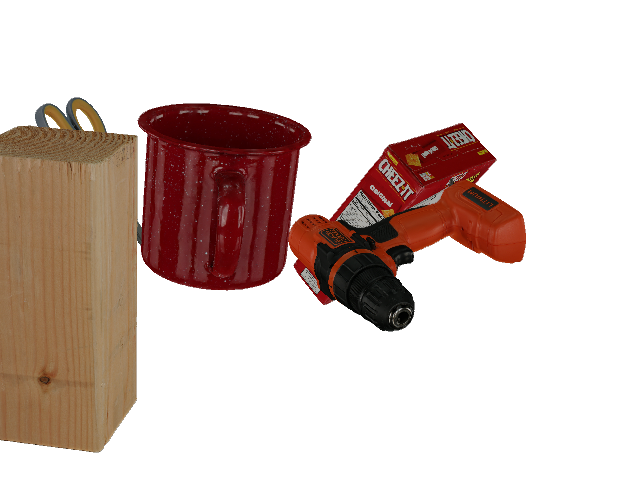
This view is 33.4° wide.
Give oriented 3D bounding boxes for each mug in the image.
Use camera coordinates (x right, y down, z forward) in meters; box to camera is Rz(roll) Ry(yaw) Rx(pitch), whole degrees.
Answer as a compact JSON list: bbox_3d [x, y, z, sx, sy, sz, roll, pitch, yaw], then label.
[{"bbox_3d":[-0.053,-0.020,0.575,0.093,0.081,0.117,2,21,-13],"label":"mug"}]

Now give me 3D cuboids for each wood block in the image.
[{"bbox_3d":[-0.183,0.032,0.748,0.091,0.206,0.090,6,18,7],"label":"wood block"}]

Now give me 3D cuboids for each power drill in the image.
[{"bbox_3d":[0.086,0.009,0.949,0.187,0.057,0.185,-15,30,-22],"label":"power drill"}]

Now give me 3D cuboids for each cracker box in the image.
[{"bbox_3d":[0.084,-0.033,1.248,0.163,0.072,0.214,-22,-23,-50],"label":"cracker box"}]

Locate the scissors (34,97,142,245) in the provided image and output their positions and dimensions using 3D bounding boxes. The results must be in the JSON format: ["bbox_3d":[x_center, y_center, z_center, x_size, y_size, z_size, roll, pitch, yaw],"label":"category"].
[{"bbox_3d":[-0.213,-0.067,1.093,0.016,0.201,0.096,-27,27,27],"label":"scissors"}]
